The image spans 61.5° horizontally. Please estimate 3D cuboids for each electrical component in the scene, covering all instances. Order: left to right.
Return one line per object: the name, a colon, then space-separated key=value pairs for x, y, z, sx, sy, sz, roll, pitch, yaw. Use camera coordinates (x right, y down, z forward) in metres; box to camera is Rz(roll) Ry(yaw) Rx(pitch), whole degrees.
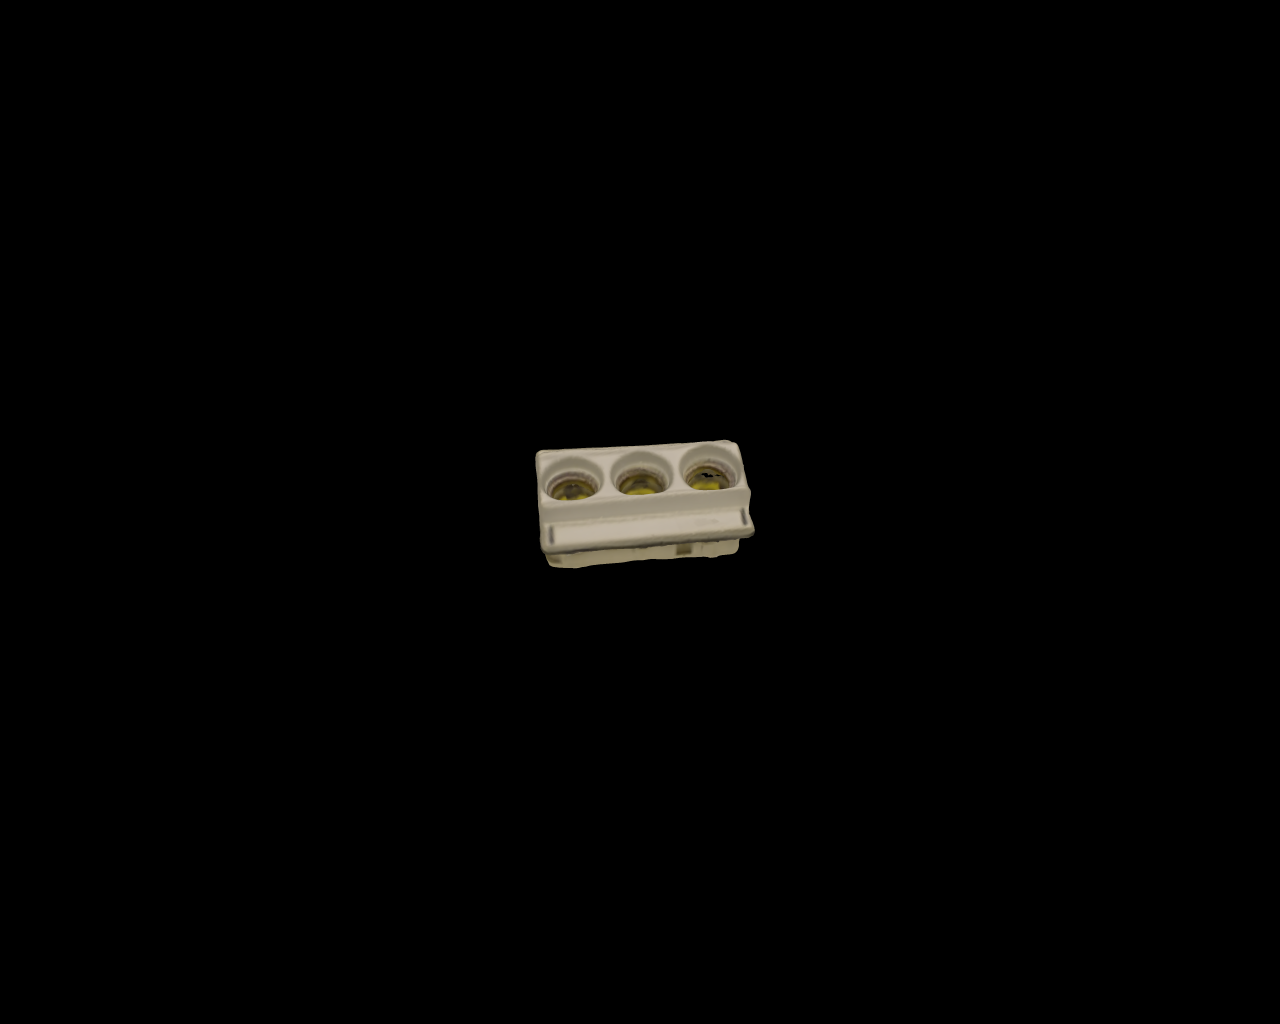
electrical component: x=0.001 y=-0.003 z=0.650 sx=0.121 sy=0.079 sz=0.063 roll=-4 pitch=-43 yaw=-4
